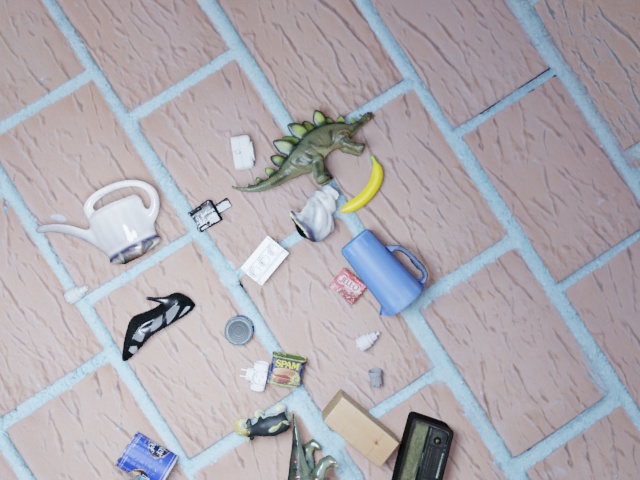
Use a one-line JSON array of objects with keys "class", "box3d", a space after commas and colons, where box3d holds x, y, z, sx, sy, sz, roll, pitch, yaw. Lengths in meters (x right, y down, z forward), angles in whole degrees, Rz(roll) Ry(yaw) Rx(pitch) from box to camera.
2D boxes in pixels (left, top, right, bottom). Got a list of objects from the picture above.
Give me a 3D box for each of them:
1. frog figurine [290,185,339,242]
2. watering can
[{"class": "frog figurine", "box3d": [0.005, -0.075, 1.495, 0.160, 0.124, 0.135, -38, 124, -11]}, {"class": "watering can", "box3d": [-0.607, -0.030, 1.470, 0.348, 0.104, 0.224, -27, 91, -4]}]
